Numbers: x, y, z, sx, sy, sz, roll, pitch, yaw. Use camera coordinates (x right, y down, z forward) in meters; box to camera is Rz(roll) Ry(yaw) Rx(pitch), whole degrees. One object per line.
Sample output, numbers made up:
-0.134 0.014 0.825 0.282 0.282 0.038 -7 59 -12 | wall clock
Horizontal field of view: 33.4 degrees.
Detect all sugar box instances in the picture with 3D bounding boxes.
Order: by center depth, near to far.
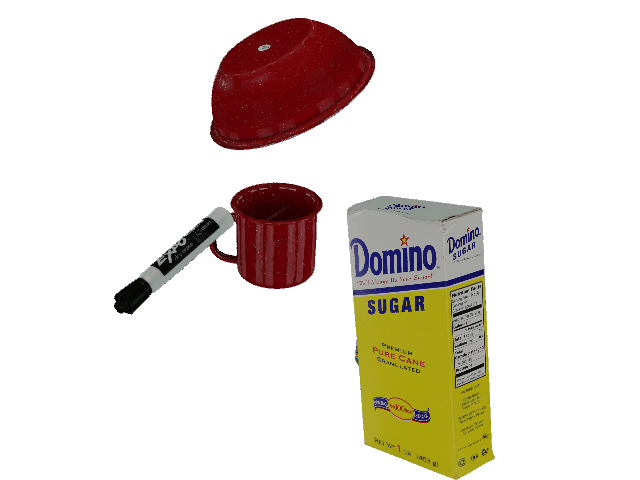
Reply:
0.066 0.062 0.719 0.048 0.176 0.094 -18 18 -38 | sugar box

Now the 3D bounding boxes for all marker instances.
-0.111 0.015 0.808 0.020 0.020 0.121 0 35 47 | marker

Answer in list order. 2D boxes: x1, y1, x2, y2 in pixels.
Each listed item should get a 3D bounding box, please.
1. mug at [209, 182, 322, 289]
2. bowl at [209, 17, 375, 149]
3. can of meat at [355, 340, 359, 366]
-0.057 -0.003 1.095 0.117 0.081 0.093 -3 29 -9 | mug
-0.036 -0.148 0.938 0.162 0.055 0.162 -21 31 13 | bowl
0.094 0.113 1.315 0.102 0.084 0.057 -8 29 -24 | can of meat
